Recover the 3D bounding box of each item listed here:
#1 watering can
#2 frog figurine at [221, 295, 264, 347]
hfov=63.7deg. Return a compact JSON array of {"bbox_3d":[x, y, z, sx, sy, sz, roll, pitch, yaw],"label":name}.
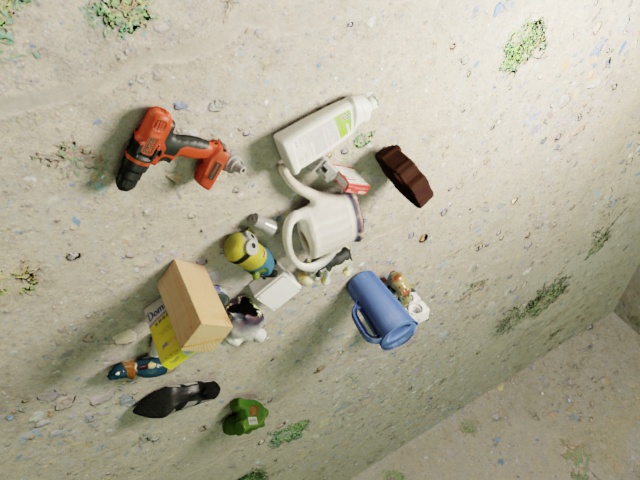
[{"bbox_3d":[0.004,-0.066,1.311,0.226,0.106,0.339,-22,129,-20],"label":"watering can"},{"bbox_3d":[-0.229,0.246,1.421,0.122,0.140,0.157,23,115,-8],"label":"frog figurine"}]
